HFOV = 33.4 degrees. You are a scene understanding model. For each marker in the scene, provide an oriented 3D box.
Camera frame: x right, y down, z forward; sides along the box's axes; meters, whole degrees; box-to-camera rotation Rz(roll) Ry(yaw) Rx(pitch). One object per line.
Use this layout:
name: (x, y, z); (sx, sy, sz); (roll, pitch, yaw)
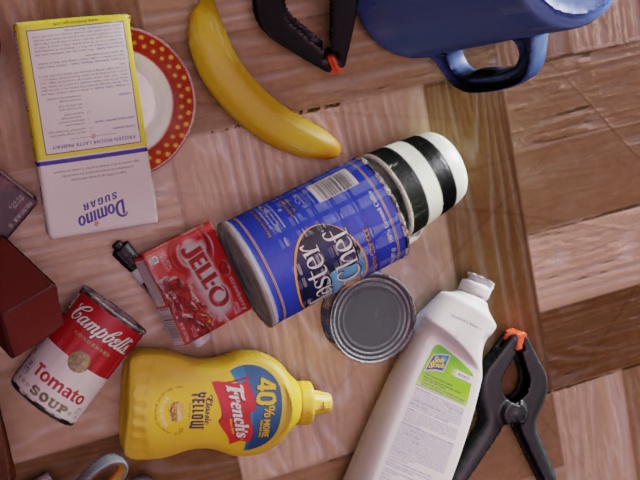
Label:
marker: (-0.142, 0.047, 0.952); (0.020, 0.020, 0.121); (-42, 106, -9)

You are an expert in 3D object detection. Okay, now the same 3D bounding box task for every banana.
banana: (-0.059, -0.137, 0.949); (0.069, 0.037, 0.197); (-39, 106, -9)

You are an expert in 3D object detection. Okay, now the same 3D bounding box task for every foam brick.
foam brick: (-0.250, 0.044, 0.856); (0.051, 0.078, 0.053); (-32, 145, -32)

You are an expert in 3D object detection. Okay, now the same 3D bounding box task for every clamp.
clamp: (-0.017, -0.242, 0.919); (0.165, 0.036, 0.210); (-27, 120, 15)
clamp: (0.177, 0.176, 1.061); (0.120, 0.039, 0.171); (-5, 93, -23)

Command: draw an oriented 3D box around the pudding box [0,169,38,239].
pudding box: (-0.304, -0.019, 0.882); (0.090, 0.039, 0.113); (41, 84, -18)

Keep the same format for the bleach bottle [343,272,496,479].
bleach bottle: (0.110, 0.153, 1.025); (0.102, 0.068, 0.251); (26, 86, -20)

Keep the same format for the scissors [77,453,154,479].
scissors: (-0.217, 0.271, 0.951); (0.096, 0.016, 0.202); (18, 111, -46)

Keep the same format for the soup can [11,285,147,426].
soup can: (-0.206, 0.099, 0.913); (0.068, 0.069, 0.102); (39, 85, -18)

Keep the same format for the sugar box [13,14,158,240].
sugar box: (-0.193, -0.095, 0.884); (0.093, 0.048, 0.176); (-9, 103, -17)

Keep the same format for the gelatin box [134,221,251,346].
gelatin box: (-0.112, 0.038, 0.941); (0.073, 0.030, 0.089); (-28, 99, -30)

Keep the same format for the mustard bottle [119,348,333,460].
mustard bottle: (-0.081, 0.147, 0.963); (0.191, 0.058, 0.096); (3, 96, -18)

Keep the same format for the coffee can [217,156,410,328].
coffee can: (-0.006, 0.001, 0.947); (0.140, 0.103, 0.103); (-27, 104, -13)

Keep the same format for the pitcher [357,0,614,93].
pitcher: (0.142, -0.214, 0.897); (0.149, 0.243, 0.145); (20, 88, -26)

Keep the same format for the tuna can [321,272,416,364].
tuna can: (0.045, 0.072, 1.008); (0.086, 0.034, 0.086); (-2, 97, -18)
